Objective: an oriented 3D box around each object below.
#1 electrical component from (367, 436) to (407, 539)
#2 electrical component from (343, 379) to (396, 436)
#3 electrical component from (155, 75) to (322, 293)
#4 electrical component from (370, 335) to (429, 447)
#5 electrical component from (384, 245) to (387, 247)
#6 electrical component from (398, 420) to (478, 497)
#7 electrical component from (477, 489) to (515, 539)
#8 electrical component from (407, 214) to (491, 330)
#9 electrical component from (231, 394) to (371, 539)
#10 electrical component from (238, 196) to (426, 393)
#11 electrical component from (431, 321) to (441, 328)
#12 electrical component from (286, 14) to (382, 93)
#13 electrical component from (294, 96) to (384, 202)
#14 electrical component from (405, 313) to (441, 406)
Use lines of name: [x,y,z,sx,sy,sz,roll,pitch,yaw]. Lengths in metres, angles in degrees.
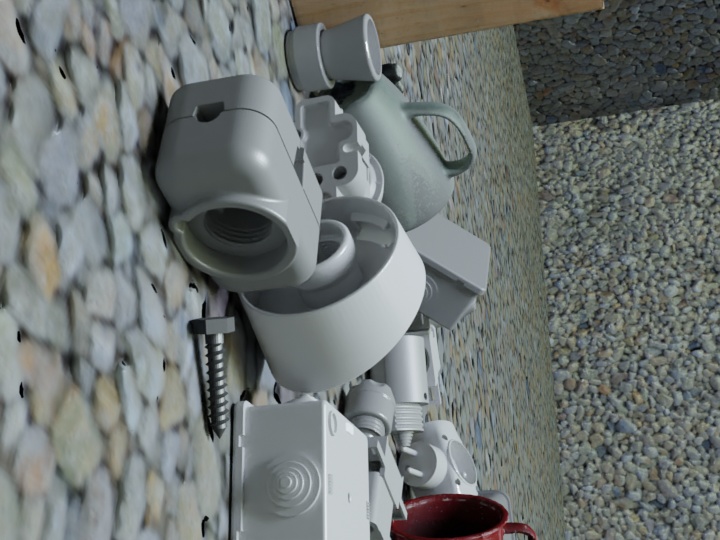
electrical component: [-0.001,0.142,0.664,0.063,0.042,0.081,-81,159,-45]
electrical component: [0.004,0.105,0.723,0.061,0.035,0.035,-79,157,-48]
electrical component: [-0.055,-0.035,0.502,0.095,0.054,0.059,68,20,-48]
electrical component: [0.030,0.093,0.817,0.043,0.043,0.081,41,44,-71]
electrical component: [0.000,0.000,0.743,0.064,0.042,0.081,6,76,-75]
electrical component: [0.058,0.163,0.886,0.079,0.044,0.077,31,36,-49]
electrical component: [0.095,0.251,0.931,0.057,0.078,0.113,11,72,-73]
electrical component: [0.054,-0.006,0.867,0.048,0.100,0.099,-57,-174,26]
electrical component: [-0.027,0.118,0.548,0.099,0.048,0.099,55,31,-64]
electrical component: [-0.015,0.010,0.563,0.099,0.099,0.064,-83,155,-47]
electrical component: [0.072,-0.009,0.984,0.052,0.074,0.138,-77,156,-56]
electrical component: [-0.017,-0.144,0.718,0.045,0.055,0.045,-7,90,-77]
electrical component: [-0.018,-0.059,0.667,0.057,0.058,0.078,50,35,-62]
electrical component: [0.043,0.070,0.887,0.064,0.042,0.081,-20,103,-78]
